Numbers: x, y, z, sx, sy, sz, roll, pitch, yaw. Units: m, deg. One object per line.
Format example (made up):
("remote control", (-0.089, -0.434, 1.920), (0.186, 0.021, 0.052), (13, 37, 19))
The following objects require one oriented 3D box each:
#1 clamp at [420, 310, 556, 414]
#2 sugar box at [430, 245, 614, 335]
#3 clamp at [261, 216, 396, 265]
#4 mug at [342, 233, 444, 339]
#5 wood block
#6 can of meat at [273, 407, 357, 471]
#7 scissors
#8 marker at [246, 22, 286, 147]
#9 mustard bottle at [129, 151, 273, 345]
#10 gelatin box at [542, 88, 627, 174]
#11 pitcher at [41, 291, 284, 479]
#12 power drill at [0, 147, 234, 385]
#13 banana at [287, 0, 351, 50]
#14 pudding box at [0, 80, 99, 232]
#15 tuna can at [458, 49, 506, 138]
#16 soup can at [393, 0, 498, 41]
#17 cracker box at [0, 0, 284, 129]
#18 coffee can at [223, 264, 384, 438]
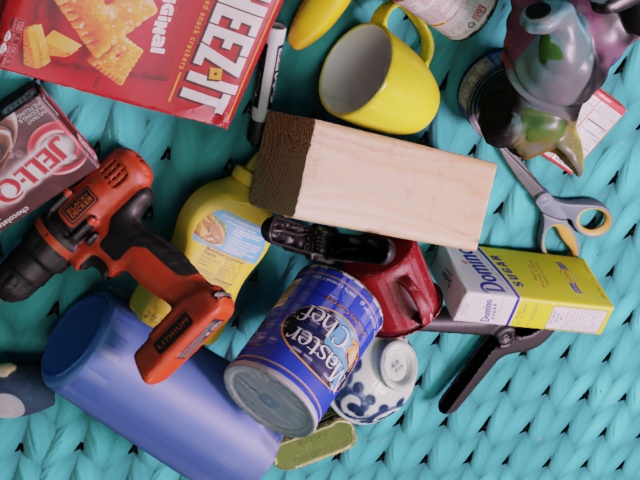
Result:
("clamp", (0.198, 0.098, 1.218), (0.210, 0.036, 0.164), (-32, 128, 2))
("sugar box", (0.215, 0.051, 1.145), (0.176, 0.093, 0.048), (8, 123, -18))
("clamp", (-0.007, 0.001, 1.008), (0.120, 0.172, 0.039), (18, 83, -12))
("mug", (0.077, 0.046, 1.092), (0.093, 0.117, 0.081), (-31, 124, -10))
("wood block", (0.050, -0.053, 0.995), (0.205, 0.091, 0.090), (10, 95, -32))
("can of meat", (-0.017, 0.199, 1.184), (0.102, 0.084, 0.057), (-20, 131, -2))
("scissors", (0.258, -0.049, 1.145), (0.096, 0.016, 0.201), (-25, 130, 2))
("marker", (-0.050, -0.139, 0.973), (0.020, 0.020, 0.121), (0, 124, -19))
("mustard bottle", (-0.097, 0.002, 1.017), (0.096, 0.058, 0.192), (25, 99, -36))
("gelatin box", (0.255, -0.120, 1.086), (0.073, 0.030, 0.089), (26, 112, -34))
("pitcher", (-0.165, 0.158, 1.088), (0.242, 0.145, 0.149), (39, 92, -32))
("power drill", (-0.184, 0.037, 0.958), (0.184, 0.188, 0.057), (-44, 169, 6))
("banana", (0.011, -0.254, 0.904), (0.069, 0.037, 0.198), (3, 124, 0))
("pudding box", (-0.265, -0.072, 0.933), (0.113, 0.039, 0.090), (-32, 129, 5))
("tuna can", (0.178, -0.142, 1.041), (0.086, 0.034, 0.086), (-9, 127, -13))
("soup can", (0.099, -0.226, 0.931), (0.102, 0.068, 0.069), (25, 113, -33))
("cracker box", (-0.147, -0.195, 0.865), (0.213, 0.072, 0.164), (13, 118, -27))
("coffee can", (-0.015, 0.108, 1.047), (0.140, 0.103, 0.103), (-53, 139, -34))
